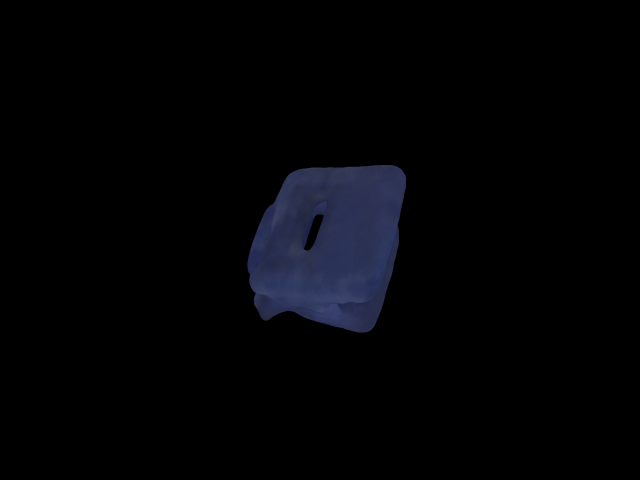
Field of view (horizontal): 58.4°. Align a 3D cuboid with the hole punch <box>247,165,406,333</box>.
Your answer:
[{"bbox_3d":[0.004,0.001,0.400,0.101,0.091,0.109,14,64,7],"label":"hole punch"}]
